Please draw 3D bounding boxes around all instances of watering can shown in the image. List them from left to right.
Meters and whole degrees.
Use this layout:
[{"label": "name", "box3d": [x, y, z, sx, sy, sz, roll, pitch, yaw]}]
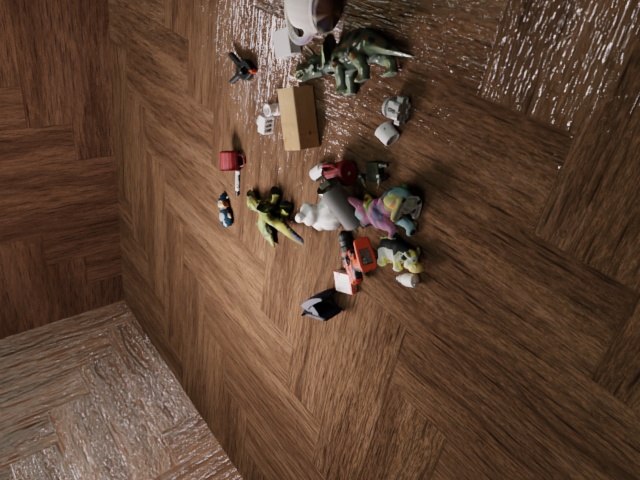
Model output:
[{"label": "watering can", "box3d": [-0.031, -0.756, 1.540, 0.227, 0.105, 0.340, 34, 129, 40]}]

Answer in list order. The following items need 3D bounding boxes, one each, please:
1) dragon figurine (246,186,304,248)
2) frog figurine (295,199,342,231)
[{"label": "dragon figurine", "box3d": [-0.185, -0.067, 2.028, 0.417, 0.123, 0.237, 54, 157, 28]}, {"label": "frog figurine", "box3d": [0.005, -0.085, 1.693, 0.124, 0.161, 0.134, 56, 140, 19]}]
